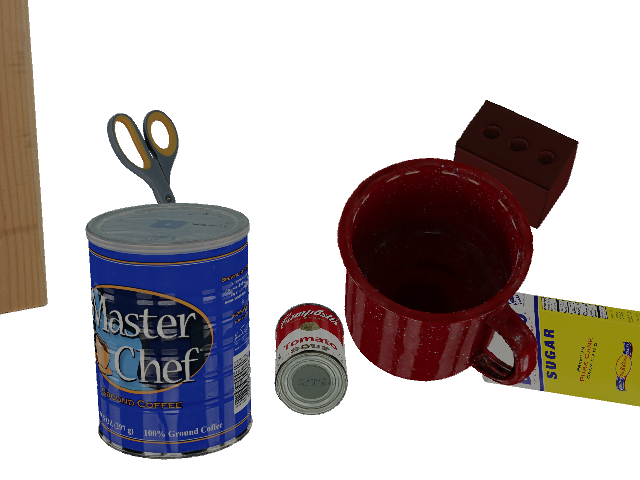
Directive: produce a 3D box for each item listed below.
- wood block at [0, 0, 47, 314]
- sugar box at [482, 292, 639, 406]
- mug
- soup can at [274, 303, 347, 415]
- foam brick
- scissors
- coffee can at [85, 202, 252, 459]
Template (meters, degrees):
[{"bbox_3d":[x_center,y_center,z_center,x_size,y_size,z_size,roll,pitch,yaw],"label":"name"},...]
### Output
[{"bbox_3d":[-0.214,-0.065,0.601,0.090,0.206,0.090,-10,27,-28],"label":"wood block"},{"bbox_3d":[0.258,0.110,1.087,0.176,0.093,0.048,7,21,5],"label":"sugar box"},{"bbox_3d":[0.062,0.027,0.535,0.093,0.117,0.081,-39,-24,-22],"label":"mug"},{"bbox_3d":[-0.010,0.111,1.007,0.068,0.068,0.102,0,22,-1],"label":"soup can"},{"bbox_3d":[0.142,-0.056,0.791,0.078,0.053,0.051,27,-31,16],"label":"foam brick"},{"bbox_3d":[-0.166,-0.062,1.199,0.016,0.201,0.096,-18,20,45],"label":"scissors"},{"bbox_3d":[-0.096,0.055,0.692,0.103,0.140,0.103,0,16,0],"label":"coffee can"}]
